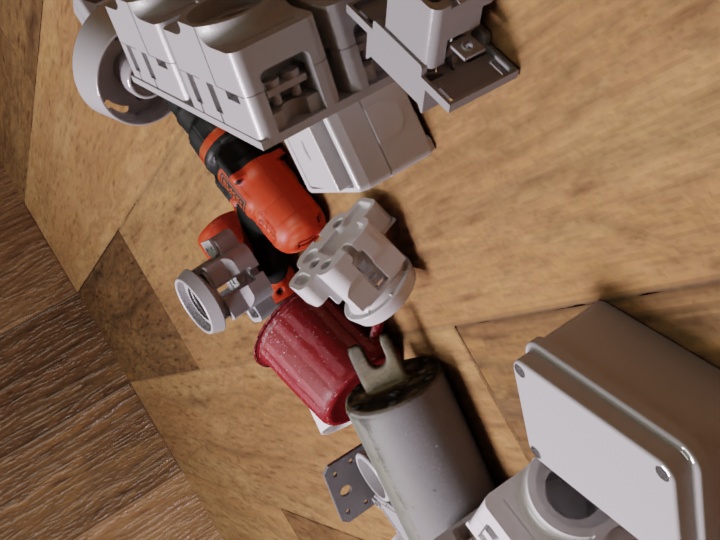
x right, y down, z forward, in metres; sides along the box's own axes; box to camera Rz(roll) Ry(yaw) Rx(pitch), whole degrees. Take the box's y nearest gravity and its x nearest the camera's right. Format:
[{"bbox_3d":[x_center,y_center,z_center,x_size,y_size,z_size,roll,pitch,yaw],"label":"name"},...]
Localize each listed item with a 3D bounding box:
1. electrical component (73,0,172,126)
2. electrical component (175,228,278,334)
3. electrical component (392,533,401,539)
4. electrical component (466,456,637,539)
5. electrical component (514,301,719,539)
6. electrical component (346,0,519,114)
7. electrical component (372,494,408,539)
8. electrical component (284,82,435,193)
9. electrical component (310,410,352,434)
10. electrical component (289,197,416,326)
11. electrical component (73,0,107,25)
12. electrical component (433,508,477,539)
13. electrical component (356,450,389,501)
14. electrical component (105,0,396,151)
[{"bbox_3d":[-0.190,-0.172,0.896,0.064,0.099,0.099,33,148,41],"label":"electrical component"},{"bbox_3d":[-0.111,0.015,0.866,0.078,0.057,0.058,60,156,-9],"label":"electrical component"},{"bbox_3d":[0.060,0.262,0.990,0.077,0.043,0.079,35,149,49],"label":"electrical component"},{"bbox_3d":[0.141,0.165,0.575,0.150,0.089,0.061,52,160,20],"label":"electrical component"},{"bbox_3d":[0.133,0.077,0.516,0.113,0.057,0.078,36,151,48],"label":"electrical component"},{"bbox_3d":[0.034,-0.116,0.500,0.081,0.042,0.063,49,157,26],"label":"electrical component"},{"bbox_3d":[0.067,0.209,0.880,0.096,0.061,0.062,58,162,-18],"label":"electrical component"},{"bbox_3d":[-0.012,-0.082,0.635,0.061,0.061,0.096,64,160,-14],"label":"electrical component"},{"bbox_3d":[-0.033,0.105,0.985,0.081,0.043,0.043,63,163,17],"label":"electrical component"},{"bbox_3d":[0.000,0.000,0.715,0.057,0.078,0.058,44,169,-25],"label":"electrical component"},{"bbox_3d":[-0.223,-0.219,0.976,0.065,0.047,0.076,56,161,8],"label":"electrical component"},{"bbox_3d":[0.126,0.257,0.721,0.186,0.060,0.105,55,178,-9],"label":"electrical component"},{"bbox_3d":[0.035,0.146,0.847,0.044,0.065,0.044,49,159,26],"label":"electrical component"},{"bbox_3d":[-0.060,-0.138,0.603,0.186,0.105,0.060,32,147,53],"label":"electrical component"}]
